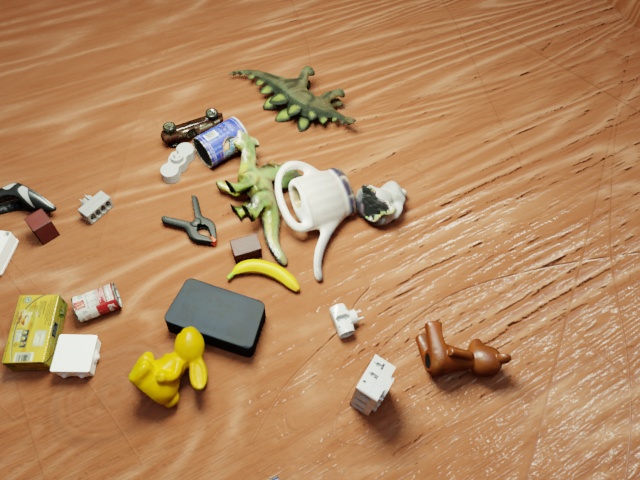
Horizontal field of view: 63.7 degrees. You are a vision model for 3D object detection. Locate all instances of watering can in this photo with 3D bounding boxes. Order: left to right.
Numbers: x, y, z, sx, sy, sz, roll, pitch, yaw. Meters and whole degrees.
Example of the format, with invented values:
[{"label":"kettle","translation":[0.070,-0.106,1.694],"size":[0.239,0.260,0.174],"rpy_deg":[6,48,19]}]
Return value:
[{"label":"watering can","translation":[0.004,-0.073,1.458],"size":[0.226,0.102,0.350],"rpy_deg":[-19,81,-25]}]

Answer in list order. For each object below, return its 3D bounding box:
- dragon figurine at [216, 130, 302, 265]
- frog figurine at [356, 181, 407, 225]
[{"label":"dragon figurine","translation":[-0.143,-0.143,1.494],"size":[0.246,0.120,0.412],"rpy_deg":[-33,83,-29]},{"label":"frog figurine","translation":[0.182,-0.114,1.514],"size":[0.138,0.120,0.161],"rpy_deg":[24,24,19]}]
